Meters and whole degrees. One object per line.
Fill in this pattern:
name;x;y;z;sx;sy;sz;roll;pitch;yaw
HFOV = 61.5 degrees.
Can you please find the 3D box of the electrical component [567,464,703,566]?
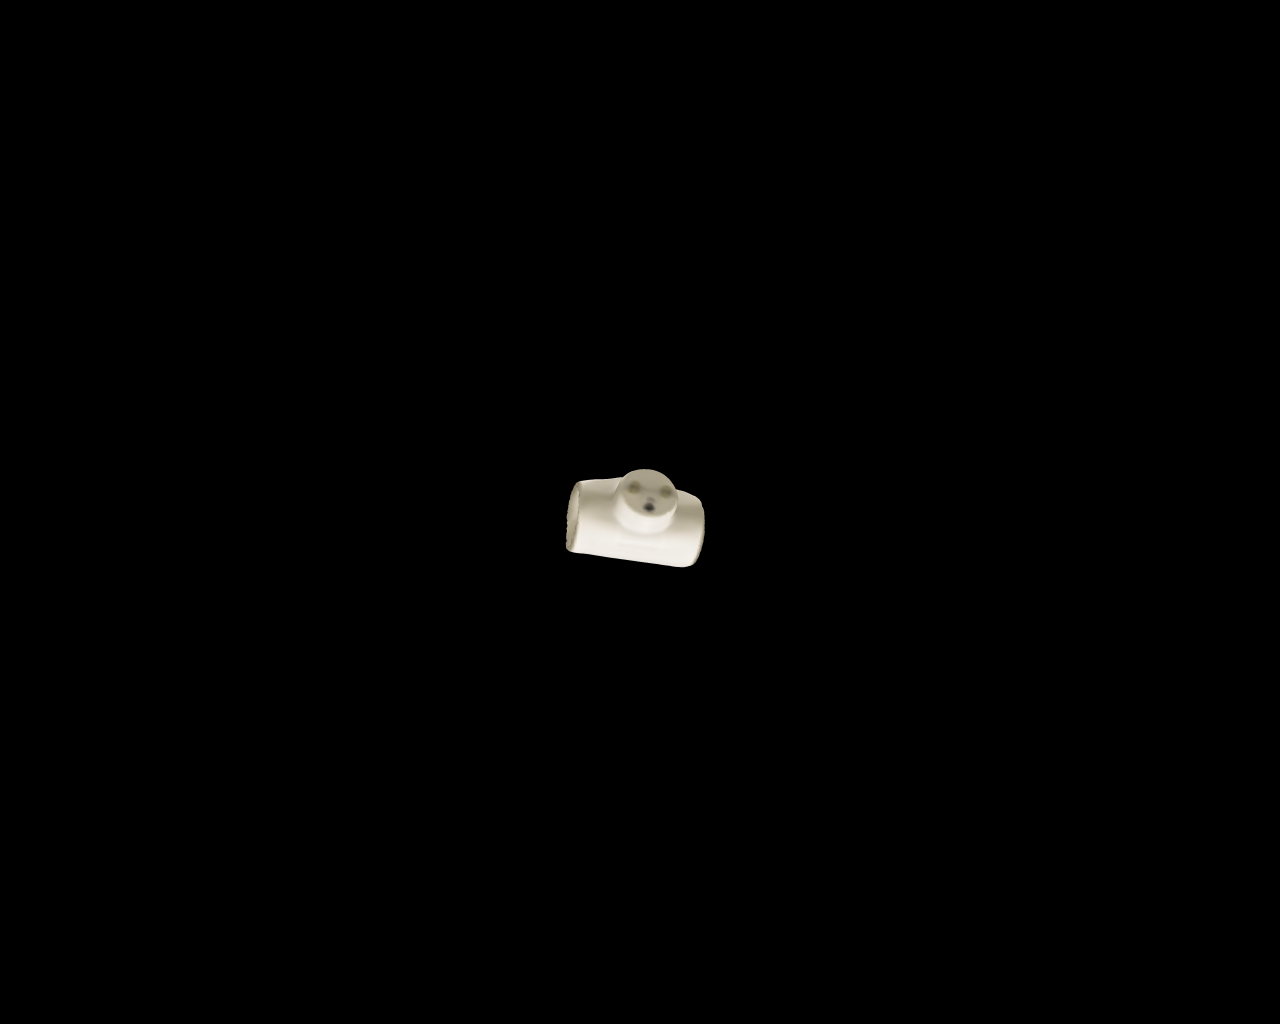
electrical component;0.001;-0.003;0.650;0.077;0.043;0.079;8;-35;-11
